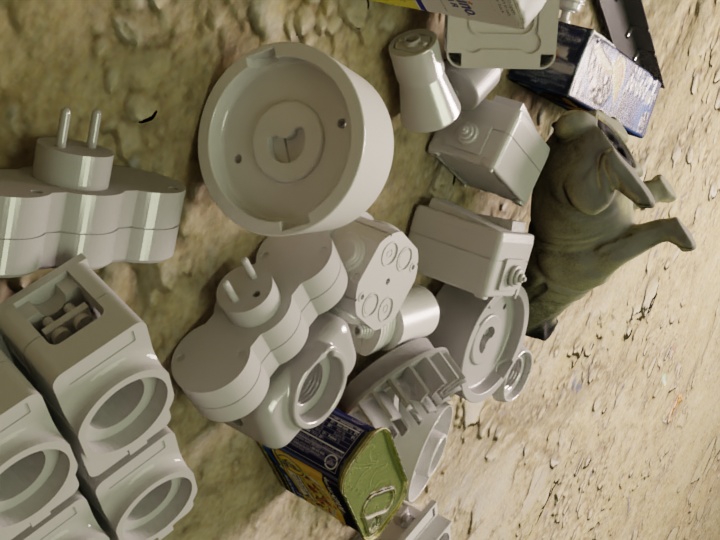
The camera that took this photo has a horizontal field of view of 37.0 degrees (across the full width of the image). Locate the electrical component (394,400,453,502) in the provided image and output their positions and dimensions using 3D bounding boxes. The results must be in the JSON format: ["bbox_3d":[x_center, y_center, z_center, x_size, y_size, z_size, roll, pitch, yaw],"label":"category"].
[{"bbox_3d":[0.038,0.147,0.923,0.099,0.064,0.099,-56,158,-35],"label":"electrical component"}]

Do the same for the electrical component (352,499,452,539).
[{"bbox_3d":[0.023,0.263,0.951,0.121,0.063,0.078,-42,140,-35],"label":"electrical component"}]

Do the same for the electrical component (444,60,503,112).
[{"bbox_3d":[0.089,-0.154,0.811,0.078,0.040,0.040,-48,144,-28],"label":"electrical component"}]

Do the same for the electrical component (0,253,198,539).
[{"bbox_3d":[-0.148,0.095,0.538,0.105,0.060,0.186,-36,150,-25],"label":"electrical component"}]

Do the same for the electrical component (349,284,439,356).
[{"bbox_3d":[0.021,0.039,0.827,0.081,0.043,0.043,-15,121,-52],"label":"electrical component"}]

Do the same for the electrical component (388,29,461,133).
[{"bbox_3d":[0.043,-0.135,0.756,0.044,0.044,0.065,-48,139,-29],"label":"electrical component"}]

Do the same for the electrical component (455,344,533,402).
[{"bbox_3d":[0.123,0.088,0.998,0.058,0.057,0.078,0,109,-56],"label":"electrical component"}]

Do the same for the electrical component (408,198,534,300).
[{"bbox_3d":[0.091,-0.016,0.848,0.062,0.096,0.061,1,107,-56],"label":"electrical component"}]

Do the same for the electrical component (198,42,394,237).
[{"bbox_3d":[-0.032,-0.072,0.621,0.060,0.108,0.108,1,108,-63],"label":"electrical component"}]

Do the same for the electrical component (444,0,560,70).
[{"bbox_3d":[0.099,-0.199,0.743,0.057,0.078,0.113,-79,170,-68],"label":"electrical component"}]

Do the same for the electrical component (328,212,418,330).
[{"bbox_3d":[0.000,0.000,0.764,0.080,0.051,0.080,-34,135,-42],"label":"electrical component"}]

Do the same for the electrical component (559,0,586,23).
[{"bbox_3d":[0.180,-0.244,0.893,0.040,0.040,0.078,-3,111,-56],"label":"electrical component"}]

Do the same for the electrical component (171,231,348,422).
[{"bbox_3d":[-0.067,0.022,0.675,0.138,0.052,0.073,-52,146,-22],"label":"electrical component"}]

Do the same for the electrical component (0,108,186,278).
[{"bbox_3d":[-0.141,-0.042,0.523,0.138,0.052,0.073,-8,116,-55],"label":"electrical component"}]

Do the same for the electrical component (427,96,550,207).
[{"bbox_3d":[0.102,-0.100,0.844,0.096,0.062,0.061,33,81,-58],"label":"electrical component"}]

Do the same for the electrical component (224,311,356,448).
[{"bbox_3d":[-0.049,0.070,0.726,0.095,0.059,0.053,-47,143,-30],"label":"electrical component"}]

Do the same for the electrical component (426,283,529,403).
[{"bbox_3d":[0.092,0.053,0.926,0.108,0.060,0.108,-34,135,-42],"label":"electrical component"}]
